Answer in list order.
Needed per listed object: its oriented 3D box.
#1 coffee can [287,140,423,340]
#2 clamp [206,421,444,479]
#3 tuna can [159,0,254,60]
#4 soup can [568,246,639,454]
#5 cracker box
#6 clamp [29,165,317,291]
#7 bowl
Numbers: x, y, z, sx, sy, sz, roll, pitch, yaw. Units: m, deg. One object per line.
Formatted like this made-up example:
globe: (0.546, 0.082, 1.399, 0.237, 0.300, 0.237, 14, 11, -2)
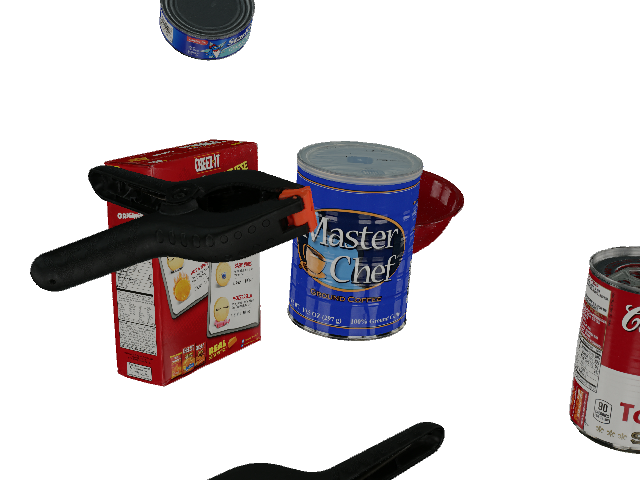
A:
coffee can: (0.027, -0.002, 0.886, 0.103, 0.140, 0.103, 4, 20, -2)
clamp: (-0.005, 0.176, 0.706, 0.210, 0.036, 0.164, 0, 28, 7)
tuna can: (-0.104, -0.206, 0.976, 0.086, 0.086, 0.034, 0, -32, -11)
soup can: (0.183, 0.063, 0.617, 0.068, 0.102, 0.068, 2, 21, -1)
cracker box: (-0.132, 0.016, 1.058, 0.072, 0.214, 0.163, 7, 15, 31)
clamp: (-0.091, -0.008, 0.653, 0.172, 0.039, 0.120, 0, 41, 22)
bowl: (0.065, -0.026, 1.105, 0.162, 0.055, 0.162, 3, 26, -2)
